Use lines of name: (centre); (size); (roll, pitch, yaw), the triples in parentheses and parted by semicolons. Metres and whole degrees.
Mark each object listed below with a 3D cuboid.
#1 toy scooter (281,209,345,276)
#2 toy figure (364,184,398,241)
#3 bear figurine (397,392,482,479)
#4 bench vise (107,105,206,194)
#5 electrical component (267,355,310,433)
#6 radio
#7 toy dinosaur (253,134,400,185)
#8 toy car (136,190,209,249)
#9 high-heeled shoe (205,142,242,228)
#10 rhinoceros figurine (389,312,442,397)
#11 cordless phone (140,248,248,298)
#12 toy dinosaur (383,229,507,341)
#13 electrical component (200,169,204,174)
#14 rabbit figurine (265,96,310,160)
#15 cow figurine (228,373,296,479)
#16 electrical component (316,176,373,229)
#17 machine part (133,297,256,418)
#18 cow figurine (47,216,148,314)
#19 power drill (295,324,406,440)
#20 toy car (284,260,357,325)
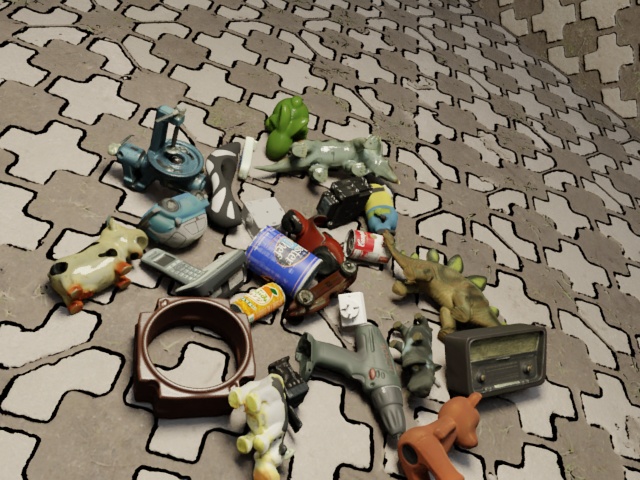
toy scooter: (-0.003, -0.004, 1.235); (0.184, 0.075, 0.135); (50, 27, 2)
toy figure: (0.151, -0.071, 1.374); (0.089, 0.082, 0.180); (13, 47, -17)
bear figurine: (0.236, 0.368, 0.975); (0.196, 0.120, 0.132); (-10, 58, -38)
bench vise: (-0.340, -0.197, 1.149); (0.224, 0.240, 0.129); (31, 43, 2)
electrical component: (-0.053, 0.276, 0.955); (0.048, 0.074, 0.119); (-18, 55, -35)
radio: (0.373, 0.252, 1.132); (0.229, 0.073, 0.131); (-2, 91, -26)
toy dinosaur: (0.022, -0.218, 1.425); (0.405, 0.131, 0.192); (1, 8, -9)
toy car: (-0.295, -0.035, 1.129); (0.161, 0.109, 0.103); (-28, 88, -53)
high-heeled shoe: (-0.201, -0.135, 1.252); (0.145, 0.086, 0.249); (16, 59, 18)
rhinoceros figurine: (0.198, 0.235, 1.098); (0.112, 0.073, 0.190); (56, 23, -21)
cordless phone: (-0.254, 0.051, 1.080); (0.184, 0.088, 0.146); (25, 42, 22)
toy dinosaur: (0.323, 0.136, 1.241); (0.471, 0.105, 0.198); (44, 42, 3)
electrical component: (-0.325, -0.179, 1.284); (0.078, 0.045, 0.102); (14, 40, -55)
rabbit figurine: (-0.085, -0.292, 1.441); (0.121, 0.159, 0.170); (26, 58, -14)
cow figurine: (-0.085, 0.311, 0.883); (0.098, 0.068, 0.167); (-15, 96, -53)
electrical component: (0.055, -0.090, 1.321); (0.134, 0.114, 0.058); (-19, 55, -37)
machine part: (-0.221, 0.199, 0.942); (0.201, 0.087, 0.201); (5, 47, -23)
cow figurine: (-0.413, 0.036, 1.012); (0.127, 0.085, 0.195); (44, 51, 16)
power drill: (0.058, 0.256, 1.022); (0.207, 0.086, 0.232); (9, 45, -12)
toy car: (0.006, 0.113, 1.124); (0.053, 0.089, 0.202); (46, 47, 14)
